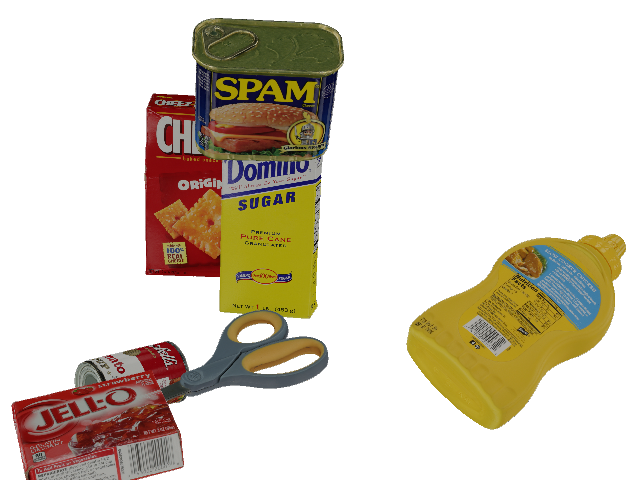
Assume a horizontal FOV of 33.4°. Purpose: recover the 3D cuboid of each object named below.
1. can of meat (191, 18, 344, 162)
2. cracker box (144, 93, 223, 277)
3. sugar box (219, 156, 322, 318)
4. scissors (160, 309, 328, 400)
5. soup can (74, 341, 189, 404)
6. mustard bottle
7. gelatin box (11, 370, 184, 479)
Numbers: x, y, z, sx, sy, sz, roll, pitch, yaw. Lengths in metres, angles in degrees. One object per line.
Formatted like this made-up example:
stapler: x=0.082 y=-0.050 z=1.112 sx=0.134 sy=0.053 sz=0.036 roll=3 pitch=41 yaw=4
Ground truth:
can of meat: x=-0.039 y=-0.103 z=0.745 sx=0.102 sy=0.057 sz=0.084 roll=2 pitch=-44 yaw=-6
cracker box: x=-0.128 y=-0.062 z=1.291 sx=0.164 sy=0.214 sz=0.072 roll=3 pitch=22 yaw=-3
sugar box: x=-0.048 y=-0.017 z=1.022 sx=0.093 sy=0.176 sz=0.048 roll=3 pitch=15 yaw=8
scissors: x=-0.094 y=0.096 z=0.822 sx=0.201 sy=0.016 sz=0.096 roll=-9 pitch=34 yaw=-16
soup can: x=-0.198 y=0.149 z=1.124 sx=0.102 sy=0.068 sz=0.069 roll=-10 pitch=7 yaw=-40
mustard bottle: x=0.163 y=0.051 z=0.802 sx=0.191 sy=0.096 sz=0.058 roll=-35 pitch=-29 yaw=-24
gelatin box: x=-0.133 y=0.114 z=0.632 sx=0.089 sy=0.030 sz=0.073 roll=-11 pitch=26 yaw=-18
